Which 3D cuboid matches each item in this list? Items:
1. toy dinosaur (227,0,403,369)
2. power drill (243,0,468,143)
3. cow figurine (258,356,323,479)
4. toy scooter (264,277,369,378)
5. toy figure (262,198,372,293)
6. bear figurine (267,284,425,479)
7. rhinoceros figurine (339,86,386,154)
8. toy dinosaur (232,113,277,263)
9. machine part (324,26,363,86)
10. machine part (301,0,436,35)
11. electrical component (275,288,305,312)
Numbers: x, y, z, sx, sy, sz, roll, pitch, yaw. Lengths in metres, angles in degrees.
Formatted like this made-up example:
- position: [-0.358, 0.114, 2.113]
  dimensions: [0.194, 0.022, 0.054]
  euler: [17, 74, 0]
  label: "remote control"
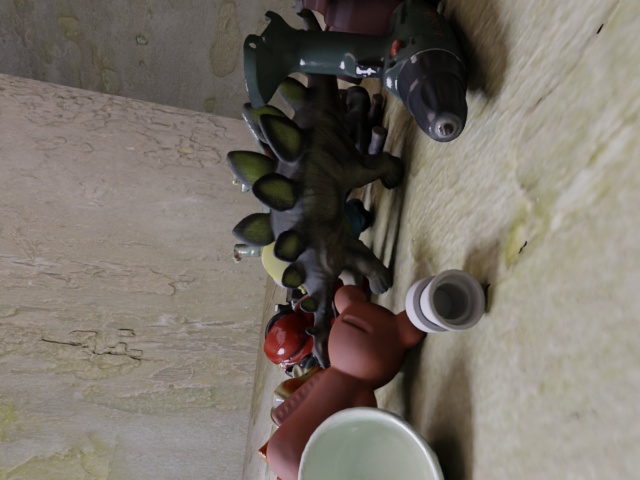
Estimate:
- position: [-0.004, -0.088, 0.644]
  dimensions: [0.105, 0.198, 0.471]
  euler: [-21, 63, 51]
  label: "toy dinosaur"
- position: [0.035, -0.168, 0.516]
  dimensions: [0.232, 0.207, 0.085]
  euler: [-75, -20, -46]
  label: "power drill"
- position: [-0.011, 0.232, 0.659]
  dimensions: [0.127, 0.086, 0.194]
  euler: [-50, -37, -31]
  label: "cow figurine"
- position: [0.006, 0.123, 0.714]
  dimensions: [0.184, 0.075, 0.135]
  euler: [-43, 39, 9]
  label: "toy scooter"
- position: [-0.004, -0.005, 0.739]
  dimensions: [0.082, 0.180, 0.089]
  euler: [39, 145, 28]
  label: "toy figure"
- position: [0.032, 0.155, 0.535]
  dimensions: [0.196, 0.120, 0.131]
  euler: [-60, -38, -19]
  label: "bear figurine"
- position: [0.058, -0.177, 0.844]
  dimensions: [0.112, 0.073, 0.190]
  euler: [92, 177, -46]
  label: "rhinoceros figurine"
- position: [-0.083, -0.059, 1.137]
  dimensions: [0.131, 0.192, 0.404]
  euler: [-82, -2, -54]
  label: "toy dinosaur"
- position: [0.066, -0.361, 0.835]
  dimensions: [0.201, 0.087, 0.200]
  euler: [-81, 13, -52]
  label: "machine part"
- position: [0.058, -0.311, 0.645]
  dimensions: [0.056, 0.179, 0.179]
  euler: [104, 171, -52]
  label: "machine part"
- position: [-0.050, 0.084, 0.920]
  dimensions: [0.078, 0.045, 0.102]
  euler: [145, 133, -79]
  label: "electrical component"
